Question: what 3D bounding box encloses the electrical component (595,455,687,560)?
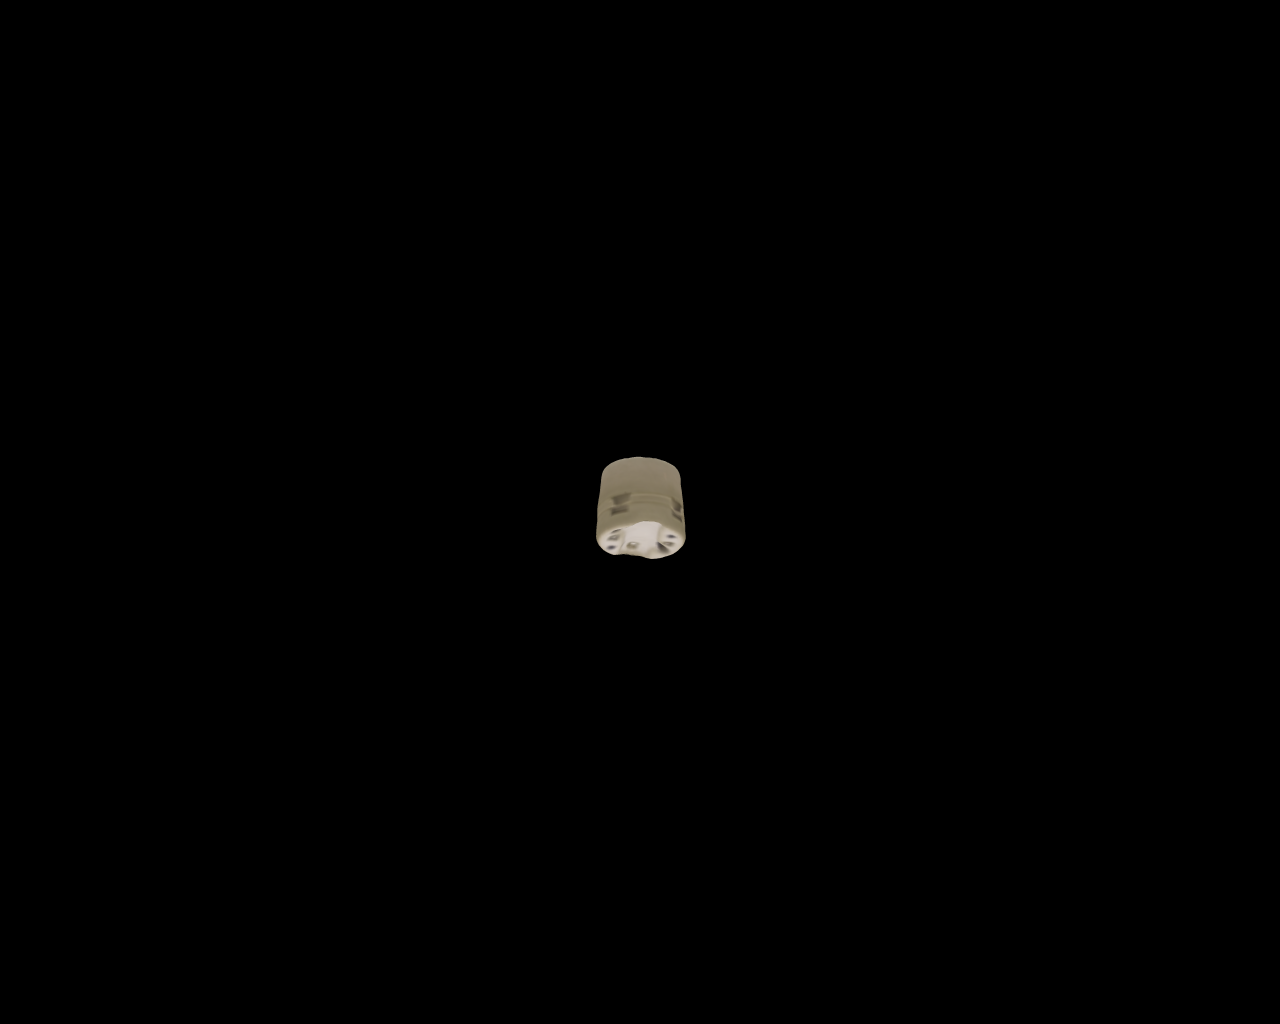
[{"bbox_3d":[0.001,-0.003,0.650,0.055,0.047,0.055,0,-25,0],"label":"electrical component"}]
